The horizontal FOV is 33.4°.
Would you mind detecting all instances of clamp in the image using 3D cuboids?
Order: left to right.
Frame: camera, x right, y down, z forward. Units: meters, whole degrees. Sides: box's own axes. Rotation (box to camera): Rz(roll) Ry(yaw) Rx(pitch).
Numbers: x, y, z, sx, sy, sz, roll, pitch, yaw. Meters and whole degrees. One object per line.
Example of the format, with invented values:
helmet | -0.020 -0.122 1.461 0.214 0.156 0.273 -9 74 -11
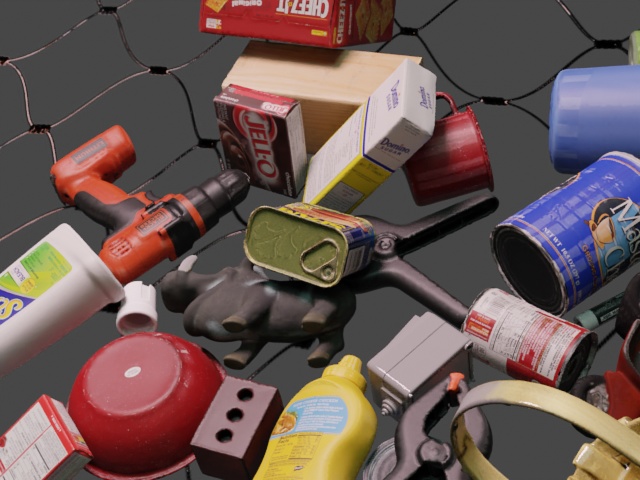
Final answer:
clamp | 0.071 0.023 1.050 0.210 0.036 0.164 -3 48 12
clamp | 0.082 0.181 0.848 0.120 0.039 0.171 5 45 8

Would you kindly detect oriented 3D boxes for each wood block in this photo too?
wood block | 0.007 -0.154 1.195 0.206 0.091 0.090 10 50 20

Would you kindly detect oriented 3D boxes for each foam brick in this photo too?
foam brick | -0.070 0.167 0.933 0.053 0.051 0.078 11 50 20

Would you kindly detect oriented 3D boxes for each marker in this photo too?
marker | 0.290 0.054 0.988 0.121 0.020 0.020 -25 47 -13

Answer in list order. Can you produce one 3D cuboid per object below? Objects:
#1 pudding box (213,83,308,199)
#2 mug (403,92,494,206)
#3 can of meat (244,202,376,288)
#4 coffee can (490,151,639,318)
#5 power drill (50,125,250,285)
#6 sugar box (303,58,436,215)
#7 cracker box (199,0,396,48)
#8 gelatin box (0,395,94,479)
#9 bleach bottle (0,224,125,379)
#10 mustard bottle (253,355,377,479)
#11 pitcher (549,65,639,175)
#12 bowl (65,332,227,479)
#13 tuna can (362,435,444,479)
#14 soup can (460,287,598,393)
pudding box | -0.061 -0.106 1.147 0.090 0.113 0.039 18 50 26
mug | 0.124 -0.094 1.104 0.081 0.117 0.093 -16 4 3
can of meat | -0.006 0.001 1.004 0.102 0.057 0.083 18 14 21
coffee can | 0.245 -0.005 0.995 0.140 0.103 0.103 -32 49 -18
power drill | -0.192 -0.052 1.162 0.184 0.057 0.188 -35 50 -21
sugar box | 0.049 -0.094 1.084 0.048 0.177 0.093 29 45 -22
cracker box | -0.020 -0.271 1.256 0.164 0.072 0.213 10 15 20
gelatin box | -0.251 0.194 0.941 0.089 0.030 0.073 -45 50 2
bleach bottle | -0.316 0.095 1.030 0.250 0.068 0.103 -40 45 -12
mustard bottle | -0.002 0.176 0.899 0.096 0.058 0.191 -15 37 39
pitcher | 0.361 -0.119 1.076 0.243 0.149 0.145 3 63 19
bowl | -0.165 0.139 0.977 0.162 0.055 0.162 -6 46 6
tuna can | 0.078 0.203 0.880 0.086 0.034 0.086 -6 46 6
soup can | 0.183 0.091 0.941 0.102 0.068 0.068 26 57 31
